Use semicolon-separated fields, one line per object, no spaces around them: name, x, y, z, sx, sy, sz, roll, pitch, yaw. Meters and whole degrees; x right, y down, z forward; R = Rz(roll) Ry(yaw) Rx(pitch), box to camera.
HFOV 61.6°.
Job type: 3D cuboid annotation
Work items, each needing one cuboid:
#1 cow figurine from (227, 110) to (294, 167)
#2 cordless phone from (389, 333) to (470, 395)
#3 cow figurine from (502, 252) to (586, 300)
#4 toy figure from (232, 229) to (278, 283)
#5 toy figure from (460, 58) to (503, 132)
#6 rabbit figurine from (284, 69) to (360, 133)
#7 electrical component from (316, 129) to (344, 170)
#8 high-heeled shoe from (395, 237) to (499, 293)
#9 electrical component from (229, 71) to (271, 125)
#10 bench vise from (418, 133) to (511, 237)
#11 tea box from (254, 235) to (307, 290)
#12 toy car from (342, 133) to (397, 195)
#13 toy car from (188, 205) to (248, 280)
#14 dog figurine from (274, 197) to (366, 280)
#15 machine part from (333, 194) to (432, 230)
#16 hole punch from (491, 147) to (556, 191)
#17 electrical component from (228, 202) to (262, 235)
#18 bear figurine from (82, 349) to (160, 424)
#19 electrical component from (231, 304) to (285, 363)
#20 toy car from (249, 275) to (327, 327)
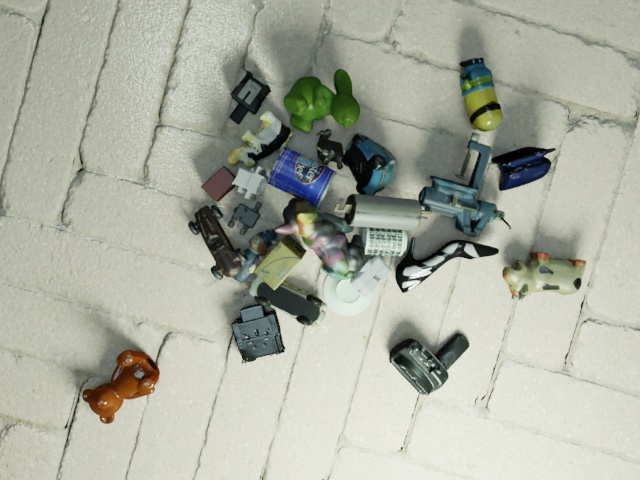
cow figurine;-0.147;-0.232;1.325;0.098;0.068;0.167;42;92;-7
cordless phone;0.281;0.283;1.348;0.184;0.089;0.146;-43;91;-10
cow figurine;0.549;0.094;1.334;0.195;0.085;0.127;8;86;-2
toy figure;-0.164;0.035;1.333;0.064;0.057;0.154;36;94;19
toy figure;0.391;-0.352;1.311;0.082;0.089;0.180;-11;95;5
rabbit figurine;0.025;-0.324;1.293;0.170;0.121;0.159;22;61;19
electrical component;0.022;-0.223;1.314;0.078;0.045;0.102;13;47;-13
high-heeled shoe;0.314;0.070;1.332;0.249;0.086;0.145;6;95;4
electrical component;-0.183;-0.346;1.329;0.075;0.048;0.119;39;90;-1
bench vise;0.364;-0.134;1.302;0.224;0.129;0.240;16;101;4
tea box;-0.091;0.049;1.278;0.068;0.169;0.098;41;98;-3
toy car;0.131;-0.183;1.308;0.103;0.109;0.162;-5;51;-32
toy car;-0.254;0.001;1.311;0.089;0.053;0.202;-34;71;9
dog figurine;-0.003;-0.004;1.245;0.108;0.219;0.191;-30;65;28
machine part;0.148;-0.064;1.265;0.243;0.079;0.079;3;92;-17
hole punch;0.493;-0.171;1.310;0.142;0.116;0.092;-15;100;0
electrical component;-0.188;-0.062;1.350;0.063;0.021;0.094;32;92;-1
bear figurine;-0.495;0.362;1.313;0.196;0.132;0.120;-36;85;-5
electrical component;-0.156;0.229;1.343;0.115;0.058;0.134;-16;93;-2
toy car;-0.079;0.149;1.342;0.202;0.056;0.073;26;94;-3
